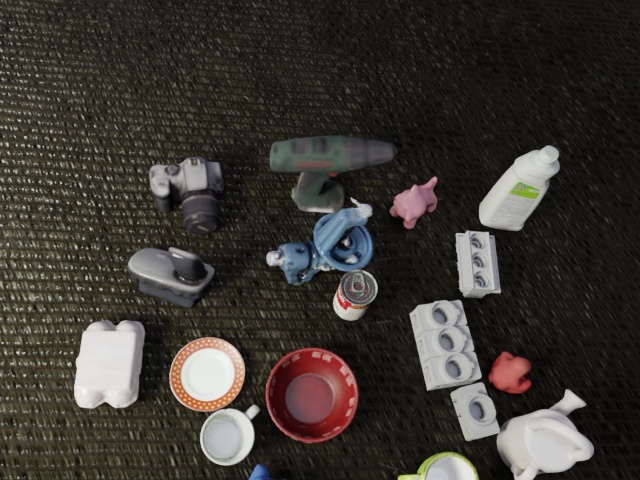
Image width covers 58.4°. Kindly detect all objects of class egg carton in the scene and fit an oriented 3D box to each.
[{"bbox_3d":[-0.357,0.211,0.977,0.107,0.069,0.150,1,66,-7],"label":"egg carton"}]

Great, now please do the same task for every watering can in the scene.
[{"bbox_3d":[0.382,0.328,0.957,0.101,0.194,0.173,18,65,1],"label":"watering can"}]

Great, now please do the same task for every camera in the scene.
[{"bbox_3d":[-0.251,-0.085,1.108,0.143,0.101,0.137,-8,67,-11],"label":"camera"}]

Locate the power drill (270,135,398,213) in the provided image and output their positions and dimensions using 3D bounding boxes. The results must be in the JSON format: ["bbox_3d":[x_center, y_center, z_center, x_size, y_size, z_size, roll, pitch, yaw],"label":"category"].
[{"bbox_3d":[0.017,-0.132,1.106,0.229,0.208,0.075,3,65,-6],"label":"power drill"}]

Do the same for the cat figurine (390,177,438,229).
[{"bbox_3d":[0.194,-0.080,1.157,0.067,0.118,0.128,43,68,12],"label":"cat figurine"}]

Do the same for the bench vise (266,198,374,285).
[{"bbox_3d":[0.016,0.013,1.035,0.208,0.220,0.121,-30,73,-19],"label":"bench vise"}]

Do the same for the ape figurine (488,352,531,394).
[{"bbox_3d":[0.355,0.240,1.049,0.076,0.092,0.078,-8,67,-11],"label":"ape figurine"}]

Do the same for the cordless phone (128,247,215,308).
[{"bbox_3d":[-0.264,0.039,1.004,0.147,0.185,0.094,15,65,-1],"label":"cordless phone"}]

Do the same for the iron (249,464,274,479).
[{"bbox_3d":[-0.097,0.477,0.853,0.118,0.141,0.258,20,65,2],"label":"iron"}]
